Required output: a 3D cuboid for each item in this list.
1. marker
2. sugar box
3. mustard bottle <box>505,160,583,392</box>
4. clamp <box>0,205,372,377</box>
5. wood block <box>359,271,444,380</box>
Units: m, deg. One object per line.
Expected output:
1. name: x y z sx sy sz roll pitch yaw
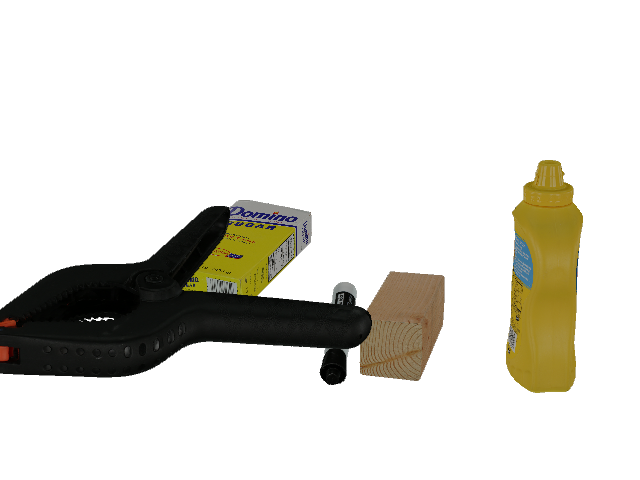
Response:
1. marker: 0.014 0.068 0.791 0.020 0.020 0.121 0 27 6
2. sugar box: -0.085 0.012 1.134 0.093 0.048 0.176 11 31 20
3. mustard bottle: 0.191 0.026 0.912 0.058 0.192 0.096 -1 18 2
4. clamp: -0.098 0.032 0.623 0.209 0.036 0.165 -10 30 -29
5. wood block: 0.126 0.124 1.602 0.091 0.090 0.206 5 19 14
